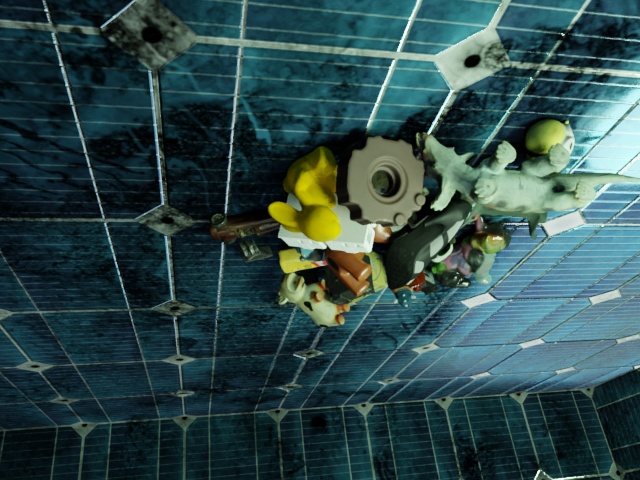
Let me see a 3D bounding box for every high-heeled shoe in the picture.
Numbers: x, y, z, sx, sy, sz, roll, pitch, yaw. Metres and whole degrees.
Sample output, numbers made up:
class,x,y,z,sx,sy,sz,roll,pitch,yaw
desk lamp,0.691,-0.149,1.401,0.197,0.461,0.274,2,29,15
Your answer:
class,x,y,z,sx,sy,sz,roll,pitch,yaw
high-heeled shoe,0.235,0.010,1.174,0.145,0.086,0.248,-20,150,-35

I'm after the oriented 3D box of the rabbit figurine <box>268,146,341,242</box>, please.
class,x,y,z,sx,sy,sz,roll,pitch,yaw
rabbit figurine,-0.017,-0.071,1.031,0.162,0.173,0.121,-19,153,12

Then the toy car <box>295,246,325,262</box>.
class,x,y,z,sx,sy,sz,roll,pitch,yaw
toy car,-0.003,-0.004,1.245,0.161,0.109,0.103,2,177,-39

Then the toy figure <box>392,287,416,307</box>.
class,x,y,z,sx,sy,sz,roll,pitch,yaw
toy figure,0.218,0.112,1.430,0.064,0.154,0.057,-28,142,31

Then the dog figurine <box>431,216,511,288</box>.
class,x,y,z,sx,sy,sz,roll,pitch,yaw
dog figurine,0.382,0.026,1.371,0.192,0.108,0.219,-7,147,5

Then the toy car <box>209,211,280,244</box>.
class,x,y,z,sx,sy,sz,roll,pitch,yaw
toy car,-0.147,-0.033,1.196,0.202,0.053,0.089,-8,148,4

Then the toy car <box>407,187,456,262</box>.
class,x,y,z,sx,sy,sz,roll,pitch,yaw
toy car,0.246,-0.032,1.217,0.073,0.056,0.201,-39,123,-8

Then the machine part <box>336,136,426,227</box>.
class,x,y,z,sx,sy,sz,roll,pitch,yaw
machine part,0.114,-0.108,0.998,0.179,0.179,0.056,5,177,-21

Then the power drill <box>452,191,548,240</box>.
class,x,y,z,sx,sy,sz,roll,pitch,yaw
power drill,0.388,-0.064,1.201,0.207,0.086,0.231,16,147,10

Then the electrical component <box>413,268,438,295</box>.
class,x,y,z,sx,sy,sz,roll,pitch,yaw
electrical component,0.281,0.106,1.517,0.048,0.075,0.119,-30,148,33

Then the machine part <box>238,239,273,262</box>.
class,x,y,z,sx,sy,sz,roll,pitch,yaw
machine part,-0.159,0.029,1.295,0.084,0.039,0.139,-4,170,3

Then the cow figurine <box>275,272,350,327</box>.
class,x,y,z,sx,sy,sz,roll,pitch,yaw
cow figurine,-0.030,0.155,1.411,0.127,0.085,0.194,-26,121,36

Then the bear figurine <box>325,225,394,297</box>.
class,x,y,z,sx,sy,sz,roll,pitch,yaw
bear figurine,0.109,0.008,1.184,0.196,0.132,0.120,-37,158,-21

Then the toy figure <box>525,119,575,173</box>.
class,x,y,z,sx,sy,sz,roll,pitch,yaw
toy figure,0.446,-0.163,1.066,0.089,0.082,0.180,-10,154,5

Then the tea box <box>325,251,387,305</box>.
class,x,y,z,sx,sy,sz,roll,pitch,yaw
tea box,0.094,0.107,1.452,0.068,0.098,0.169,17,141,-38

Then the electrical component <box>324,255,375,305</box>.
class,x,y,z,sx,sy,sz,roll,pitch,yaw
electrical component,0.073,0.088,1.373,0.115,0.134,0.058,-27,145,28

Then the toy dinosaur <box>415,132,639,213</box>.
class,x,y,z,sx,sy,sz,roll,pitch,yaw
toy dinosaur,0.370,-0.104,1.020,0.405,0.131,0.192,10,174,-6

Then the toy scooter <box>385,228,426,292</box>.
class,x,y,z,sx,sy,sz,roll,pitch,yaw
toy scooter,0.222,0.057,1.332,0.075,0.135,0.183,-23,162,-12

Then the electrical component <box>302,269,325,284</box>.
class,x,y,z,sx,sy,sz,roll,pitch,yaw
electrical component,-0.026,0.114,1.472,0.094,0.063,0.021,-18,149,17
